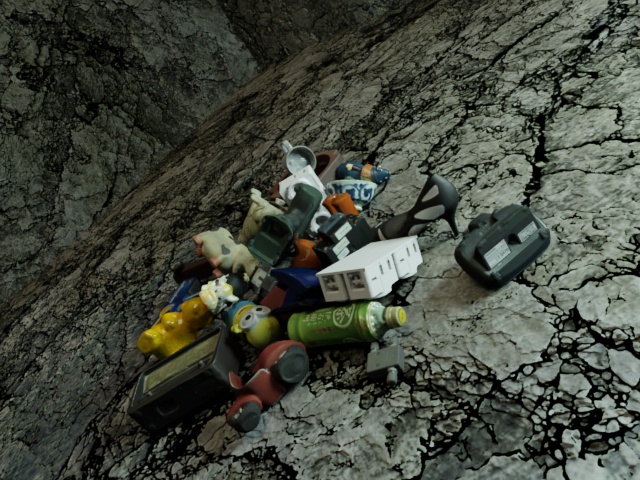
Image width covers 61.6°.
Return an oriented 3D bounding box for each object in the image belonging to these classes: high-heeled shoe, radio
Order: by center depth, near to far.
[{"bbox_3d":[0.162,-0.055,1.048,0.249,0.145,0.086,-6,38,42],"label":"high-heeled shoe"},{"bbox_3d":[-0.268,0.277,1.068,0.230,0.073,0.131,-33,22,13],"label":"radio"}]

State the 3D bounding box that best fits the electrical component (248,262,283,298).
[{"bbox_3d":[-0.114,0.096,1.204,0.119,0.047,0.075,16,76,58],"label":"electrical component"}]

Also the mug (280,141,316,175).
[{"bbox_3d":[-0.072,-0.218,1.450,0.081,0.109,0.107,-46,15,-7],"label":"mug"}]

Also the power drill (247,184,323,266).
[{"bbox_3d":[-0.082,-0.010,1.207,0.232,0.086,0.207,-58,-12,22],"label":"power drill"}]

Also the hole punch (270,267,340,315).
[{"bbox_3d":[-0.024,0.091,1.030,0.116,0.142,0.092,-15,77,42],"label":"hole punch"}]

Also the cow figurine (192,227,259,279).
[{"bbox_3d":[-0.213,0.036,1.313,0.127,0.085,0.195,-32,49,-23],"label":"cow figurine"}]

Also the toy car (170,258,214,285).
[{"bbox_3d":[-0.308,0.073,1.442,0.202,0.089,0.053,-23,25,22],"label":"toy car"}]

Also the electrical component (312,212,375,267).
[{"bbox_3d":[0.054,0.012,1.077,0.115,0.134,0.058,-43,28,-19],"label":"electrical component"}]

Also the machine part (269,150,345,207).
[{"bbox_3d":[-0.025,-0.153,1.491,0.202,0.087,0.201,-6,38,46],"label":"machine part"}]

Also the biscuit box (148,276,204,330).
[{"bbox_3d":[-0.356,0.183,1.351,0.063,0.059,0.203,-17,32,33],"label":"biscuit box"}]

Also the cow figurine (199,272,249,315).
[{"bbox_3d":[-0.200,0.110,1.153,0.098,0.068,0.167,-27,3,2],"label":"cow figurine"}]

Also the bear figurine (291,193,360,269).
[{"bbox_3d":[0.000,0.000,1.172,0.196,0.132,0.120,-33,10,-8],"label":"bear figurine"}]

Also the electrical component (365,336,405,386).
[{"bbox_3d":[0.101,0.193,0.849,0.063,0.021,0.094,-23,30,23],"label":"electrical component"}]

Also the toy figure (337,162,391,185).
[{"bbox_3d":[0.113,-0.167,1.375,0.064,0.057,0.155,-2,13,-45],"label":"toy figure"}]

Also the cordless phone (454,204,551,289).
[{"bbox_3d":[0.283,-0.002,0.920,0.146,0.088,0.184,-39,16,-6],"label":"cordless phone"}]

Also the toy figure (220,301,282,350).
[{"bbox_3d":[-0.140,0.171,1.103,0.082,0.089,0.180,-59,24,-18],"label":"toy figure"}]

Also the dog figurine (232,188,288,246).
[{"bbox_3d":[-0.157,-0.015,1.373,0.190,0.121,0.172,-65,14,10],"label":"dog figurine"}]

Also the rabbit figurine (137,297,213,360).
[{"bbox_3d":[-0.294,0.194,1.202,0.173,0.122,0.162,-49,0,17],"label":"rabbit figurine"}]

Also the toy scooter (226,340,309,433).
[{"bbox_3d":[-0.107,0.244,0.953,0.184,0.075,0.135,-47,25,-16],"label":"toy scooter"}]
